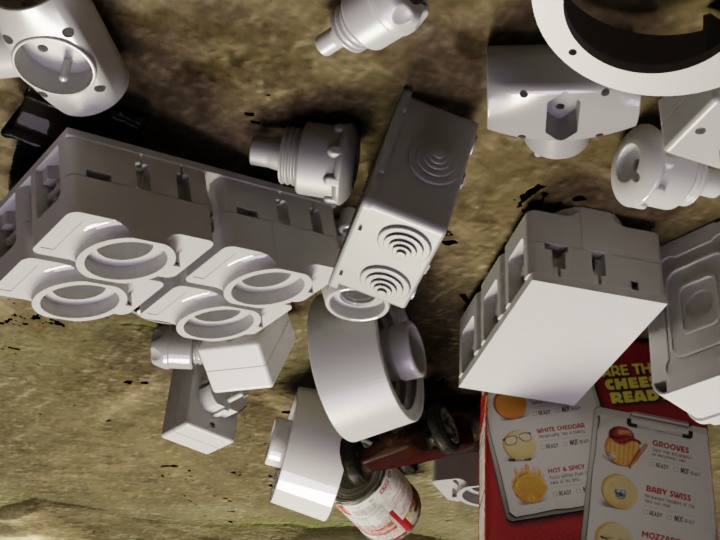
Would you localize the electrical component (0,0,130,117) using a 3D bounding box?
[{"bbox_3d":[-0.170,-0.118,0.555,0.079,0.044,0.077,-3,146,11],"label":"electrical component"}]

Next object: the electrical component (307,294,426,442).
[{"bbox_3d":[0.012,0.062,0.759,0.060,0.108,0.108,-15,143,17],"label":"electrical component"}]

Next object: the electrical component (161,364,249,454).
[{"bbox_3d":[-0.116,0.102,0.868,0.047,0.065,0.077,28,140,-32],"label":"electrical component"}]

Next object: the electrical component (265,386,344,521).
[{"bbox_3d":[-0.046,0.149,0.900,0.060,0.108,0.108,15,146,-5],"label":"electrical component"}]

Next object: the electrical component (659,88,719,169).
[{"bbox_3d":[0.209,-0.064,0.567,0.083,0.075,0.047,14,146,-15],"label":"electrical component"}]

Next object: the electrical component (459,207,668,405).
[{"bbox_3d":[0.131,0.026,0.728,0.089,0.061,0.150,10,147,-9],"label":"electrical component"}]

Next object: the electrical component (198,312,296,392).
[{"bbox_3d":[-0.086,0.037,0.774,0.047,0.065,0.076,-7,116,17],"label":"electrical component"}]

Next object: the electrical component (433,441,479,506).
[{"bbox_3d":[0.115,0.177,0.966,0.089,0.055,0.050,-11,144,21],"label":"electrical component"}]

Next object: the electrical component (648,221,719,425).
[{"bbox_3d":[0.230,0.033,0.680,0.057,0.113,0.078,30,139,-31],"label":"electrical component"}]

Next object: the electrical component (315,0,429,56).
[{"bbox_3d":[0.003,-0.125,0.535,0.061,0.035,0.035,-23,138,39],"label":"electrical component"}]

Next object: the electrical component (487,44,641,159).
[{"bbox_3d":[0.106,-0.086,0.575,0.077,0.043,0.079,0,147,6],"label":"electrical component"}]

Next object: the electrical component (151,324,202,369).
[{"bbox_3d":[-0.130,0.060,0.834,0.061,0.035,0.035,3,147,-2],"label":"electrical component"}]

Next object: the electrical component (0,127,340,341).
[{"bbox_3d":[-0.114,-0.012,0.653,0.186,0.060,0.105,12,146,-39],"label":"electrical component"}]

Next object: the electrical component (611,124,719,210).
[{"bbox_3d":[0.179,-0.055,0.615,0.062,0.048,0.048,10,147,-21],"label":"electrical component"}]

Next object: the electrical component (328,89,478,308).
[{"bbox_3d":[0.025,-0.038,0.610,0.048,0.099,0.099,21,145,-2],"label":"electrical component"}]

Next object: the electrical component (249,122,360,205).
[{"bbox_3d":[-0.032,-0.065,0.624,0.062,0.048,0.048,9,147,5],"label":"electrical component"}]

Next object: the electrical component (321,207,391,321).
[{"bbox_3d":[0.000,0.000,0.707,0.048,0.055,0.066,-7,145,17],"label":"electrical component"}]
